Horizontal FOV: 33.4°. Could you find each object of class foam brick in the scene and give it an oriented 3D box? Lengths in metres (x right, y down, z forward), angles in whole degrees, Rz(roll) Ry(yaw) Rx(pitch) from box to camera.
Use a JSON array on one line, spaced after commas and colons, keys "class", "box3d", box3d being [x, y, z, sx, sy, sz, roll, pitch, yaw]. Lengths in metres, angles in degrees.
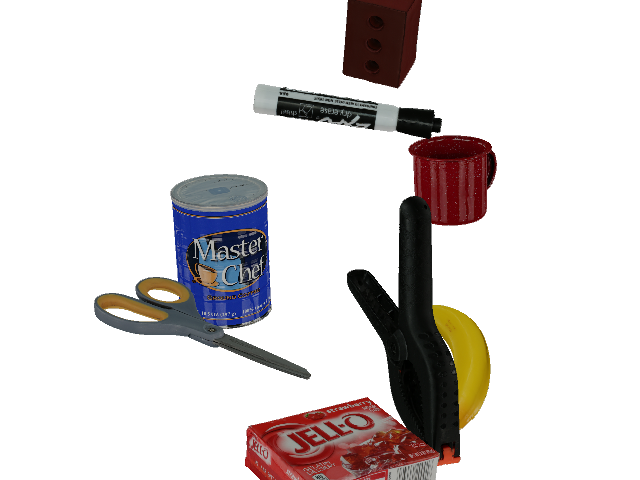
[{"class": "foam brick", "box3d": [0.053, -0.177, 0.898, 0.053, 0.078, 0.051, 16, 46, 14]}]

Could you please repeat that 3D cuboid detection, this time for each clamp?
[{"class": "clamp", "box3d": [0.077, 0.078, 0.878, 0.036, 0.210, 0.165, -7, -29, -19]}]

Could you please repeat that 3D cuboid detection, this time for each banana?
[{"class": "banana", "box3d": [0.142, 0.123, 1.111, 0.069, 0.037, 0.198, -24, 32, 5]}]

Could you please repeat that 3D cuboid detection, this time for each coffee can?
[{"class": "coffee can", "box3d": [-0.106, 0.010, 1.151, 0.103, 0.140, 0.103, -1, 22, 0]}]

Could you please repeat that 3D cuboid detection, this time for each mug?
[{"class": "mug", "box3d": [0.157, -0.071, 1.219, 0.117, 0.081, 0.093, -21, 27, -36]}]

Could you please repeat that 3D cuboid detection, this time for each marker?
[{"class": "marker", "box3d": [0.018, -0.083, 0.687, 0.121, 0.020, 0.020, 9, 0, 3]}]

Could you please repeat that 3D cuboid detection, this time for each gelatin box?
[{"class": "gelatin box", "box3d": [0.012, 0.125, 0.615, 0.089, 0.030, 0.073, -7, 23, -33]}]

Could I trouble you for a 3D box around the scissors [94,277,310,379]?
[{"class": "scissors", "box3d": [-0.094, 0.070, 0.915, 0.202, 0.016, 0.096, 13, 26, 10]}]
